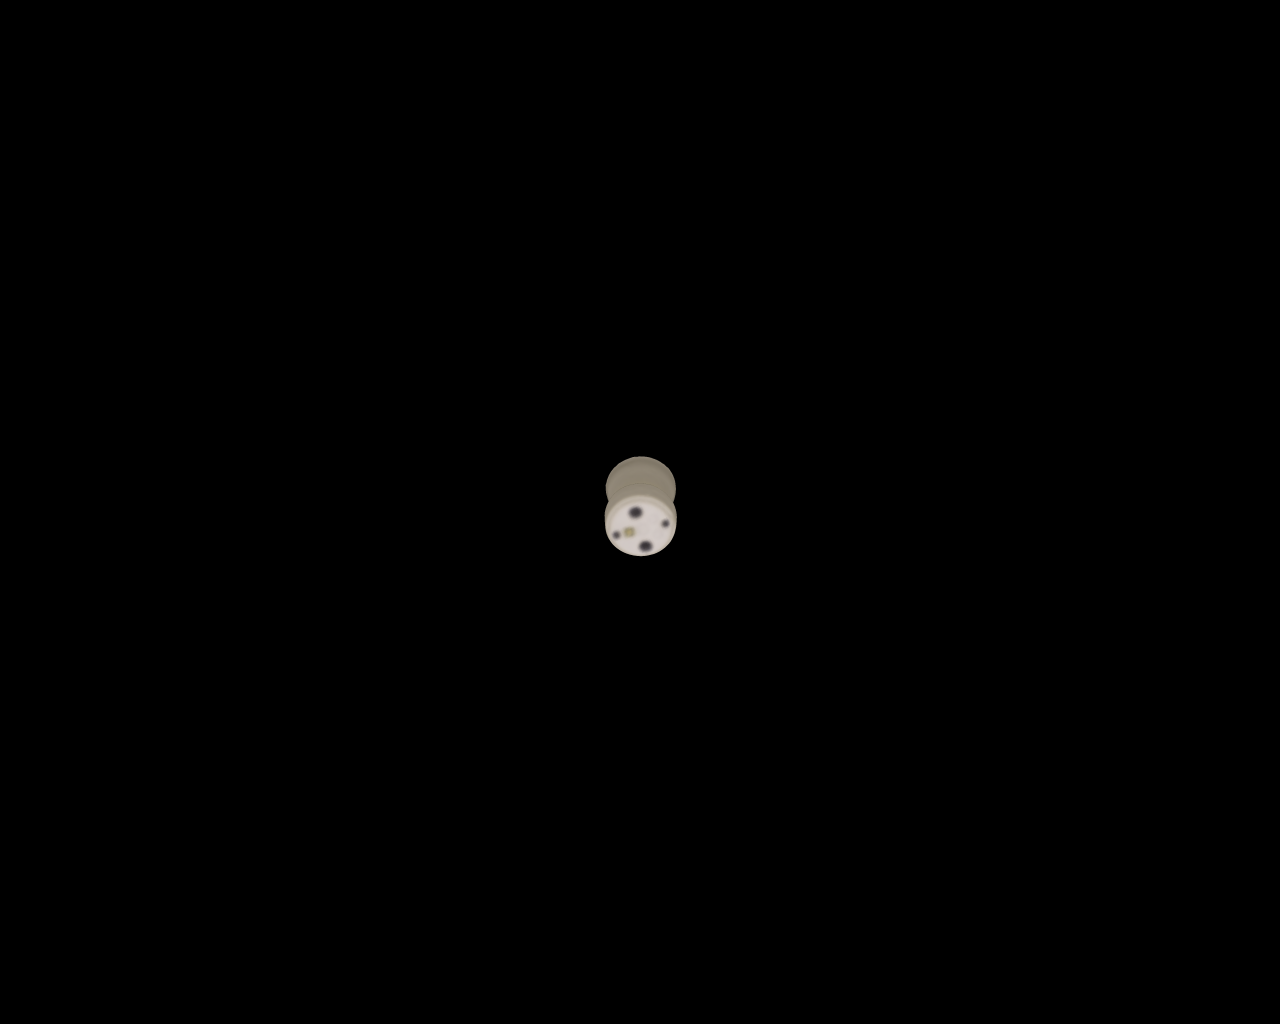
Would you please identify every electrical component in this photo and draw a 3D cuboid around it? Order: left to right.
[{"bbox_3d":[0.001,-0.003,0.650,0.045,0.044,0.055,0,29,0],"label":"electrical component"}]
